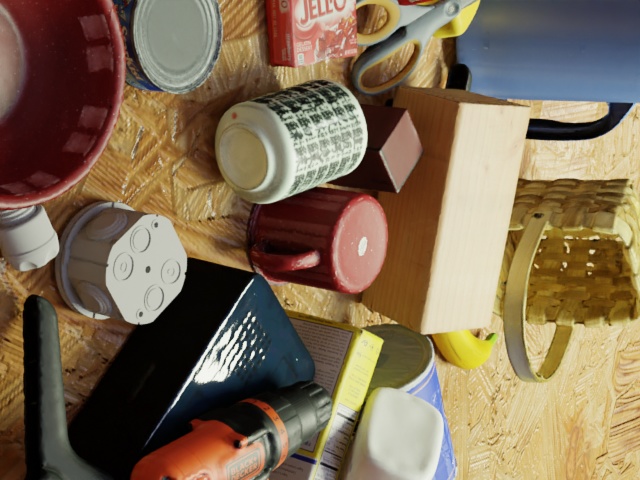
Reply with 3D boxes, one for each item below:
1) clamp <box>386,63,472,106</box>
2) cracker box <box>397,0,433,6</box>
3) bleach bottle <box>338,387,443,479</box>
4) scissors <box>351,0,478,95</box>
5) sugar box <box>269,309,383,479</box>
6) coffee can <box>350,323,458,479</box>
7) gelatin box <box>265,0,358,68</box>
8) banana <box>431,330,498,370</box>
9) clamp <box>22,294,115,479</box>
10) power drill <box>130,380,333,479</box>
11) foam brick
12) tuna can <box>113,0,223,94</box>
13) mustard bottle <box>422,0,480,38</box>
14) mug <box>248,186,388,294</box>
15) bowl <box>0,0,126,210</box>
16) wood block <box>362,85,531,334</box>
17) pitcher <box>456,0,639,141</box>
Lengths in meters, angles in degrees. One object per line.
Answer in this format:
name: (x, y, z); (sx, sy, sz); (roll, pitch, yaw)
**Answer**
clamp: (0.108, -0.077, 1.031); (0.120, 0.039, 0.171); (-18, 111, -38)
cracker box: (0.067, -0.323, 0.857); (0.213, 0.072, 0.164); (51, 56, -30)
bleach bottle: (0.025, 0.248, 0.909); (0.102, 0.068, 0.251); (-68, -179, -57)
scissors: (0.096, -0.210, 0.924); (0.202, 0.016, 0.096); (-44, 121, 1)
sugar box: (-0.021, 0.149, 0.863); (0.048, 0.093, 0.176); (32, 73, -51)
coffee can: (0.064, 0.162, 0.970); (0.102, 0.103, 0.140); (-43, 130, -40)
gelatin box: (-0.006, -0.180, 0.859); (0.089, 0.030, 0.073); (-22, 115, -49)
banana: (0.138, 0.085, 1.112); (0.197, 0.037, 0.069); (52, 39, -47)
clamp: (-0.168, 0.146, 0.643); (0.210, 0.036, 0.164); (49, 53, -10)
power drill: (-0.054, 0.203, 0.745); (0.184, 0.057, 0.188); (-19, 113, -49)
foam brick: (0.038, -0.078, 0.902); (0.051, 0.078, 0.053); (-58, 140, -28)
tuna can: (-0.107, -0.144, 0.728); (0.085, 0.034, 0.086); (-17, 111, -51)
mustard bottle: (0.137, -0.287, 1.001); (0.096, 0.058, 0.191); (49, 59, -32)
mug: (-0.006, 0.001, 0.857); (0.117, 0.082, 0.093); (-21, 114, -50)
bowl: (-0.188, -0.100, 0.611); (0.161, 0.055, 0.162); (-17, 111, -51)
wood block: (0.111, -0.028, 0.966); (0.090, 0.091, 0.206); (-2, 108, -37)
pitcher: (0.265, -0.184, 1.042); (0.149, 0.243, 0.145); (44, 61, -55)
